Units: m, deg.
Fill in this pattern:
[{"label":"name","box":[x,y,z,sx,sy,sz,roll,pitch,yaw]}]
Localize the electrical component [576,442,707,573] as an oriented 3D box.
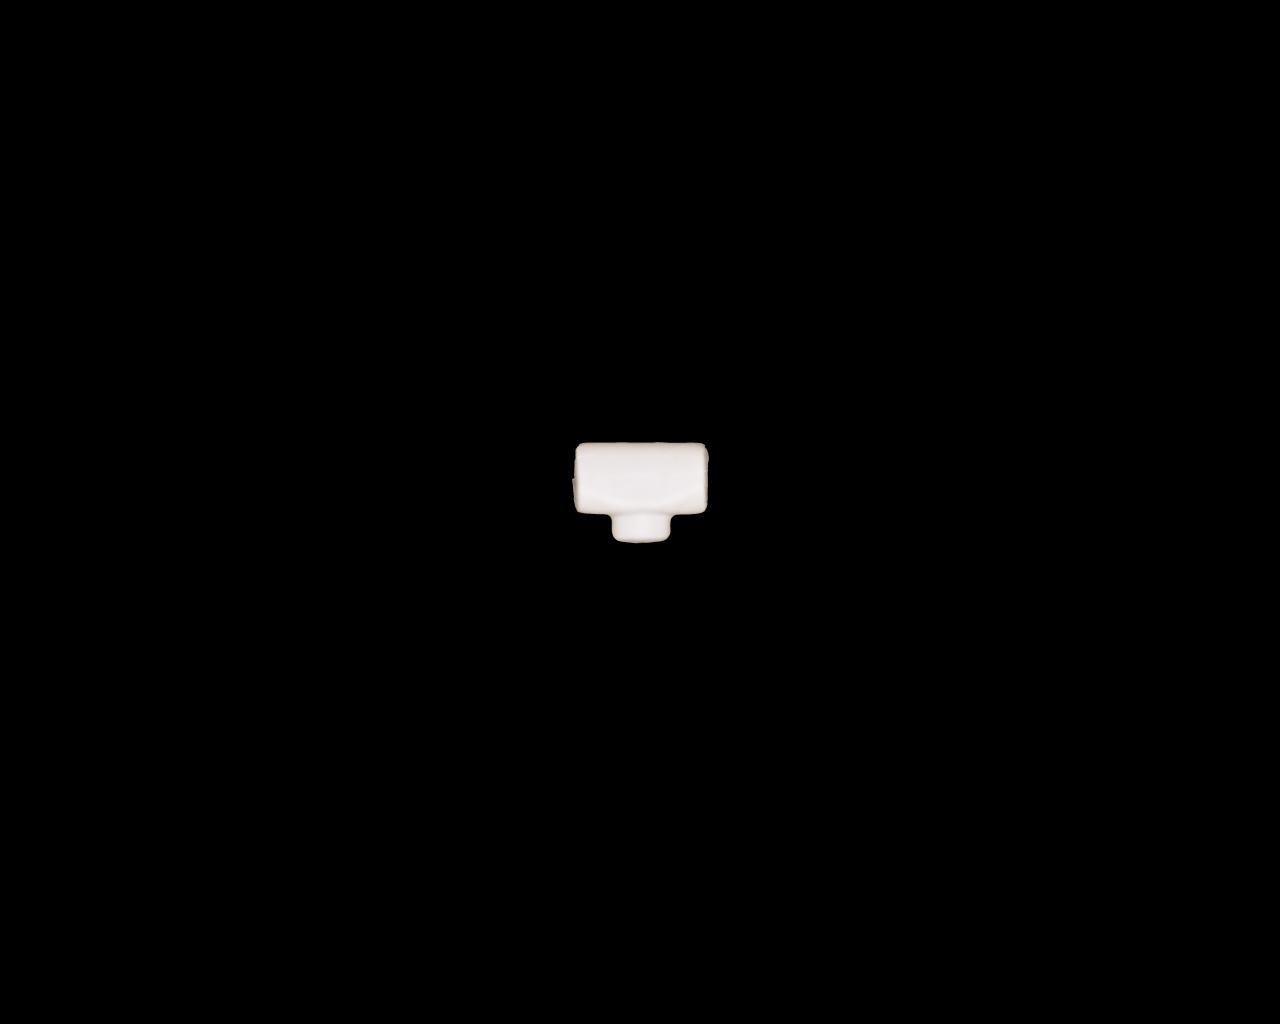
[{"label":"electrical component","box":[0.001,-0.003,0.650,0.077,0.079,0.044,0,4,0]}]
